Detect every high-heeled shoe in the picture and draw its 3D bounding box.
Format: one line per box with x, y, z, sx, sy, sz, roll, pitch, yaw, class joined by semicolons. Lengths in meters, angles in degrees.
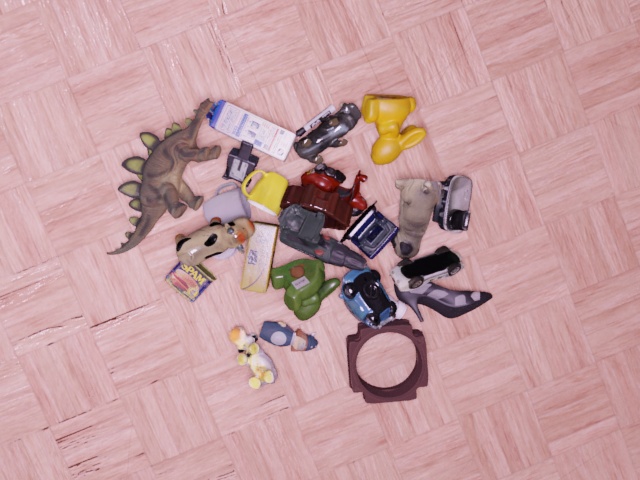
0.316;0.128;1.397;0.249;0.086;0.145;-12;63;-19;high-heeled shoe

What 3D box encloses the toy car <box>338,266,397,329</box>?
0.114;0.152;1.356;0.109;0.103;0.161;-28;79;-32;toy car

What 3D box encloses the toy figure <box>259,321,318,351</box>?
-0.079;0.253;1.383;0.154;0.058;0.064;18;132;-5;toy figure

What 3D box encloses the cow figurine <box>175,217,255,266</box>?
-0.247;0.000;1.265;0.195;0.127;0.085;-24;116;0;cow figurine

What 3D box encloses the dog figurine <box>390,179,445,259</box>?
0.236;-0.048;1.320;0.121;0.172;0.190;6;86;8;dog figurine

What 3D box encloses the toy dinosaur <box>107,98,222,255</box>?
-0.384;-0.137;1.310;0.199;0.105;0.471;30;100;14;toy dinosaur

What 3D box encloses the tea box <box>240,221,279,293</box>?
-0.149;0.040;1.344;0.068;0.098;0.169;11;95;-2;tea box

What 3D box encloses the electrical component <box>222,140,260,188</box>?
-0.192;-0.196;1.327;0.075;0.048;0.119;18;122;-2;electrical component

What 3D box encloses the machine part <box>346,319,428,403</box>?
0.172;0.310;1.380;0.201;0.087;0.201;-4;93;-1;machine part

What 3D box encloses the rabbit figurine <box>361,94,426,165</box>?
0.175;-0.272;1.342;0.162;0.122;0.173;1;108;-12;rabbit figurine

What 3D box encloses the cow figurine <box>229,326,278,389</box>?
-0.166;0.294;1.372;0.068;0.098;0.167;-33;76;7;cow figurine

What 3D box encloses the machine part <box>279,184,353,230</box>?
-0.008;-0.078;1.303;0.179;0.179;0.056;19;77;-3;machine part

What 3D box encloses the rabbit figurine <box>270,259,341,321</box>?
-0.037;0.124;1.345;0.159;0.170;0.121;-36;53;-23;rabbit figurine

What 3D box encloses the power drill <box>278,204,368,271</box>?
-0.003;-0.004;1.284;0.232;0.207;0.086;21;82;21;power drill

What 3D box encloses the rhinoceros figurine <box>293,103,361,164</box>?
0.024;-0.263;1.325;0.190;0.112;0.073;-39;111;-5;rhinoceros figurine

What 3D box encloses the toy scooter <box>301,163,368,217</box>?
0.047;-0.136;1.323;0.184;0.135;0.075;27;54;-7;toy scooter

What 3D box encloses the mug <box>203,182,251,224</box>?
-0.238;-0.089;1.344;0.107;0.080;0.109;-17;73;5;mug

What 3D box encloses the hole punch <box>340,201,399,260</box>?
0.125;-0.022;1.340;0.092;0.116;0.142;38;95;-6;hole punch

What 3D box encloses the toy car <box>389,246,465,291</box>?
0.272;0.072;1.354;0.202;0.056;0.074;-16;55;-21;toy car

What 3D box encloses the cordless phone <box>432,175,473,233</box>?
0.340;-0.088;1.310;0.089;0.184;0.146;10;94;2;cordless phone
